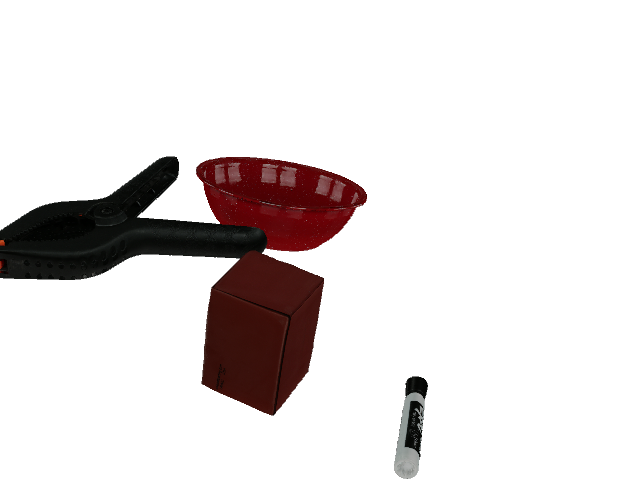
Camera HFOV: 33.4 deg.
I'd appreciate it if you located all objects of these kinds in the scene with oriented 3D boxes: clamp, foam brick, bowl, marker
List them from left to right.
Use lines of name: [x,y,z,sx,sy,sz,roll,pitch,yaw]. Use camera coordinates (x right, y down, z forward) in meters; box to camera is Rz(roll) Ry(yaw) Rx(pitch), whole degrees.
clamp: [-0.158,-0.006,0.838,0.209,0.036,0.165,-21,37,-35]
foam brick: [-0.036,0.055,0.649,0.053,0.078,0.051,21,35,16]
bowl: [-0.040,-0.031,1.000,0.162,0.055,0.162,9,18,-3]
marker: [0.074,0.147,0.860,0.020,0.020,0.121,0,26,10]
